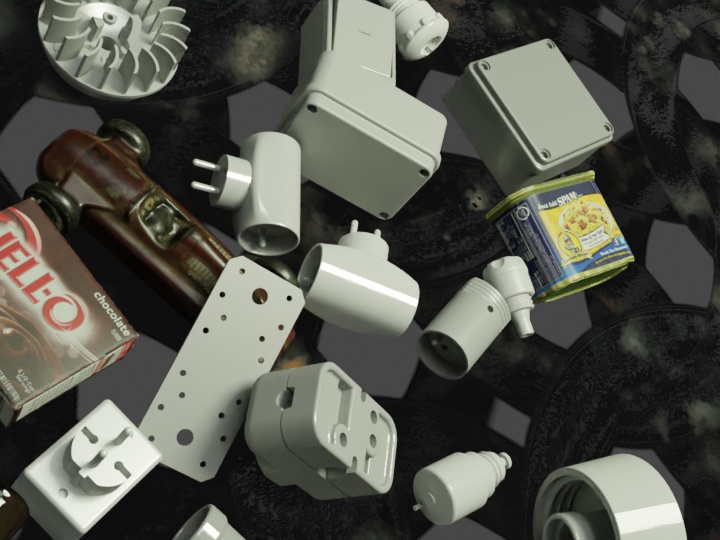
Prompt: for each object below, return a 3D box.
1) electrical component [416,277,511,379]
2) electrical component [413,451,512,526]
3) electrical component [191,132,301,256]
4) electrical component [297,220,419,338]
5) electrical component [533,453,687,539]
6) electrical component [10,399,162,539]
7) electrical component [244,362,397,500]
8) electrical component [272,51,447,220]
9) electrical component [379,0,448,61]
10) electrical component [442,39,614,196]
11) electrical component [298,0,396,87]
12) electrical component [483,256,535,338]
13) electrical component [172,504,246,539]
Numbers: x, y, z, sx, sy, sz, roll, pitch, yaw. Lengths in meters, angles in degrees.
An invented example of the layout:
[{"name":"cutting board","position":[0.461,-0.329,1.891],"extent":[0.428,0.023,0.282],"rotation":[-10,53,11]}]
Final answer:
[{"name":"electrical component","position":[0.080,0.039,0.790],"extent":[0.043,0.043,0.081],"rotation":[46,50,0]},{"name":"electrical component","position":[0.072,0.142,0.726],"extent":[0.078,0.040,0.040],"rotation":[-18,74,-37]},{"name":"electrical component","position":[-0.080,-0.057,0.748],"extent":[0.079,0.044,0.077],"rotation":[14,57,-24]},{"name":"electrical component","position":[0.000,0.000,0.764],"extent":[0.077,0.043,0.079],"rotation":[22,54,-19]},{"name":"electrical component","position":[0.158,0.179,0.717],"extent":[0.060,0.108,0.108],"rotation":[-1,64,-25]},{"name":"electrical component","position":[-0.145,0.106,0.591],"extent":[0.047,0.077,0.066],"rotation":[46,50,0]},{"name":"electrical component","position":[-0.026,0.101,0.661],"extent":[0.095,0.059,0.053],"rotation":[48,40,-44]},{"name":"electrical component","position":[-0.002,-0.098,0.798],"extent":[0.113,0.078,0.057],"rotation":[28,49,-15]},{"name":"electrical component","position":[0.041,-0.213,0.915],"extent":[0.048,0.048,0.062],"rotation":[-27,72,-39]},{"name":"electrical component","position":[0.144,-0.132,0.921],"extent":[0.109,0.056,0.108],"rotation":[-25,78,-39]},{"name":"electrical component","position":[-0.009,-0.164,0.843],"extent":[0.062,0.061,0.096],"rotation":[16,56,-23]},{"name":"electrical component","position":[0.119,0.022,0.830],"extent":[0.035,0.035,0.061],"rotation":[-5,68,-34]},{"name":"electrical component","position":[-0.083,0.165,0.620],"extent":[0.046,0.040,0.040],"rotation":[44,49,-10]}]
